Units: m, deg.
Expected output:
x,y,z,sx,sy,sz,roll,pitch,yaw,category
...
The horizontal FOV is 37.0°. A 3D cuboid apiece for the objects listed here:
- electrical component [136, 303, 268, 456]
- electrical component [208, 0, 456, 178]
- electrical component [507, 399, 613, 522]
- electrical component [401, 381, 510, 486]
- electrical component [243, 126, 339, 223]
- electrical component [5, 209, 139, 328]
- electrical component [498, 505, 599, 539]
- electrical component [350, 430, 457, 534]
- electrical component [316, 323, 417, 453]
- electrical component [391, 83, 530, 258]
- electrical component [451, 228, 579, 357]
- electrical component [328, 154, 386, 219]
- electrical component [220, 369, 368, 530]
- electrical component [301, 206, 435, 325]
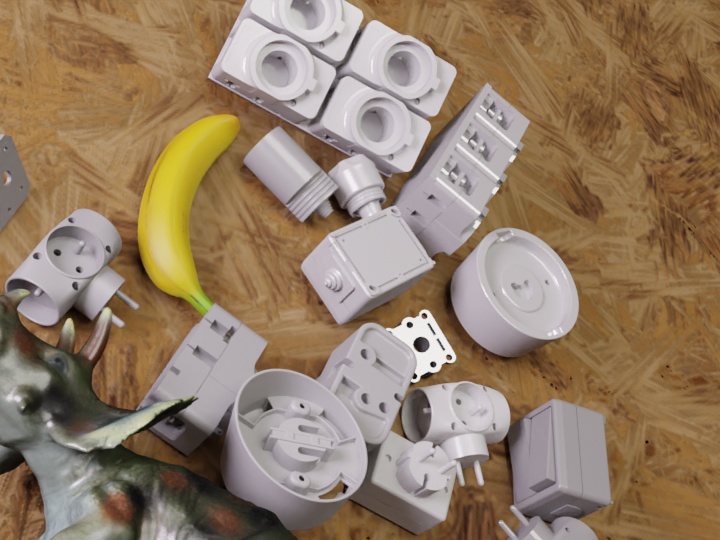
x,y,z,sx,sy,sz,roll,pitch,yaw,category
-0.108,0.079,0.753,0.056,0.050,0.089,37,48,-9,electrical component
-0.021,-0.171,0.932,0.186,0.060,0.105,27,83,-17,electrical component
0.160,0.150,0.880,0.061,0.062,0.096,20,53,-23,electrical component
0.080,0.132,0.849,0.077,0.044,0.079,6,59,-31,electrical component
-0.054,-0.075,0.892,0.081,0.043,0.043,46,47,-1,electrical component
-0.190,0.008,0.746,0.079,0.044,0.077,39,48,-7,electrical component
0.139,0.218,0.834,0.079,0.043,0.077,49,47,2,electrical component
0.041,0.150,0.790,0.066,0.077,0.047,31,49,-14,electrical component
-0.004,0.095,0.806,0.054,0.059,0.095,36,48,-10,electrical component
0.088,-0.084,0.962,0.062,0.089,0.150,39,48,-7,electrical component
0.130,0.024,0.941,0.108,0.060,0.108,17,53,-25,electrical component
0.002,-0.064,0.923,0.043,0.043,0.062,-15,73,-39,electrical component
-0.044,0.119,0.711,0.099,0.064,0.099,15,42,-14,electrical component
0.000,0.000,0.868,0.096,0.061,0.061,-26,77,-42,electrical component
